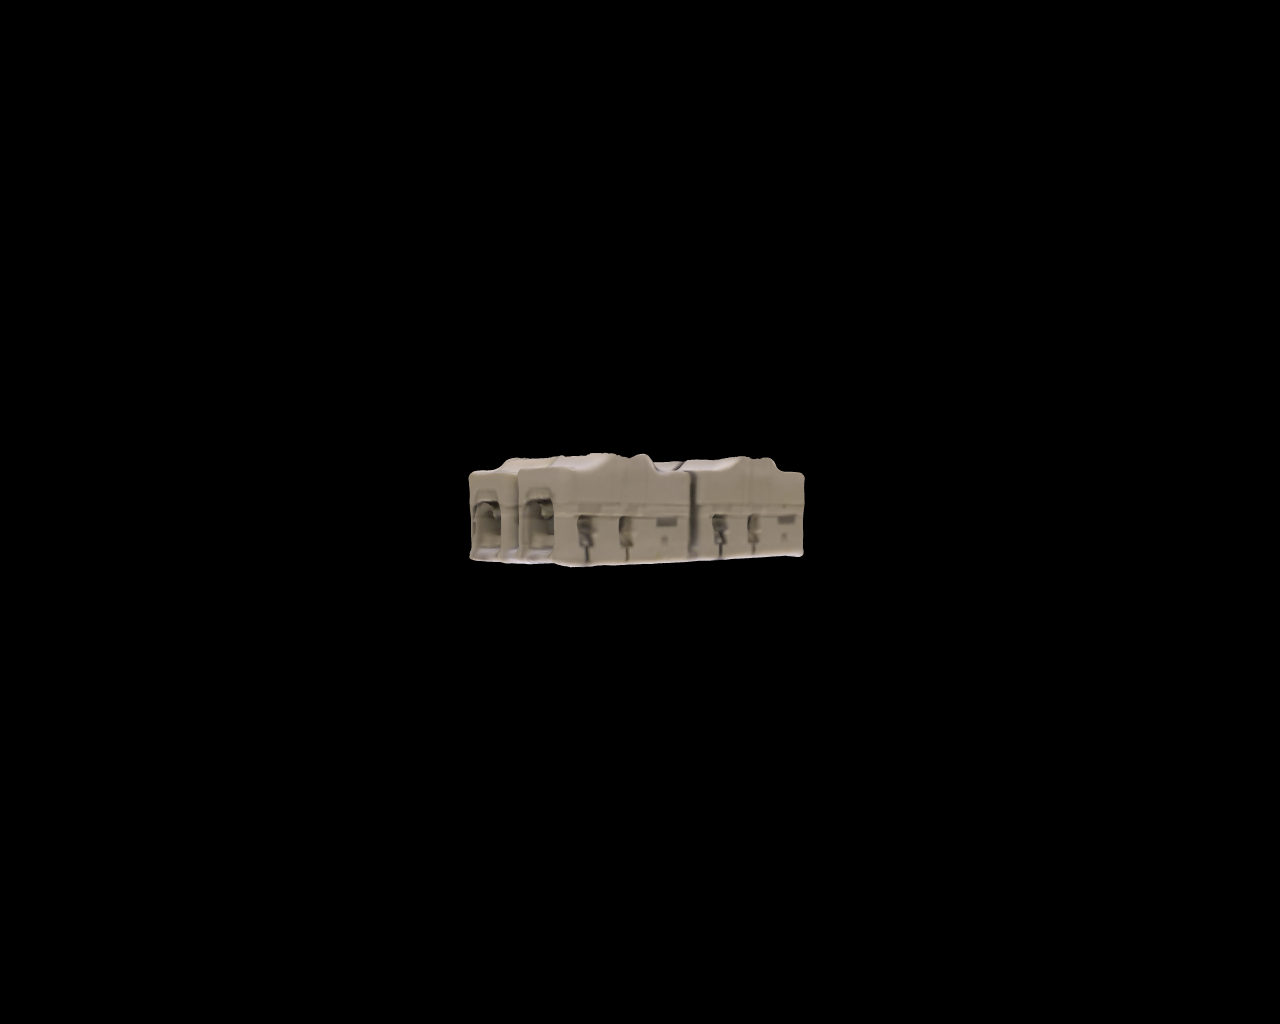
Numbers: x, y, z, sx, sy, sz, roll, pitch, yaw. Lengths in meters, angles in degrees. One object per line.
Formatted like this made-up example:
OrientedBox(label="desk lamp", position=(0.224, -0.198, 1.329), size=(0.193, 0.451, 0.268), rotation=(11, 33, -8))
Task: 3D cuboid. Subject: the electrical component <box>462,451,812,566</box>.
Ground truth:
OrientedBox(label="electrical component", position=(0.001, -0.003, 0.650), size=(0.186, 0.060, 0.105), rotation=(0, 0, -37))
